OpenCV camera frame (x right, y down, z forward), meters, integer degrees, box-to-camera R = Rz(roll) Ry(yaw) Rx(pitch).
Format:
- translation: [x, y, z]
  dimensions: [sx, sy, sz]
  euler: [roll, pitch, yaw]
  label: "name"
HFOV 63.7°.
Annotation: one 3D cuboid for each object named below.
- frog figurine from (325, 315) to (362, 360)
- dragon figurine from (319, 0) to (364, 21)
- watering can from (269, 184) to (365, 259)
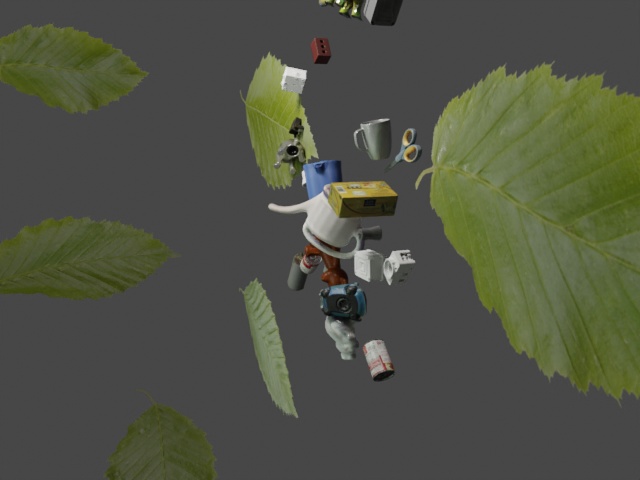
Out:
- translation: [0.072, 0.315, 1.709]
  dimensions: [0.138, 0.122, 0.159]
  euler: [16, 97, 49]
  label: "frog figurine"
- translation: [0.100, -0.795, 1.530]
  dimensions: [0.239, 0.122, 0.418]
  euler: [-66, 31, 20]
  label: "dragon figurine"
- translation: [0.005, -0.083, 1.650]
  dimensions: [0.220, 0.349, 0.105]
  euler: [-61, -11, 27]
  label: "watering can"
